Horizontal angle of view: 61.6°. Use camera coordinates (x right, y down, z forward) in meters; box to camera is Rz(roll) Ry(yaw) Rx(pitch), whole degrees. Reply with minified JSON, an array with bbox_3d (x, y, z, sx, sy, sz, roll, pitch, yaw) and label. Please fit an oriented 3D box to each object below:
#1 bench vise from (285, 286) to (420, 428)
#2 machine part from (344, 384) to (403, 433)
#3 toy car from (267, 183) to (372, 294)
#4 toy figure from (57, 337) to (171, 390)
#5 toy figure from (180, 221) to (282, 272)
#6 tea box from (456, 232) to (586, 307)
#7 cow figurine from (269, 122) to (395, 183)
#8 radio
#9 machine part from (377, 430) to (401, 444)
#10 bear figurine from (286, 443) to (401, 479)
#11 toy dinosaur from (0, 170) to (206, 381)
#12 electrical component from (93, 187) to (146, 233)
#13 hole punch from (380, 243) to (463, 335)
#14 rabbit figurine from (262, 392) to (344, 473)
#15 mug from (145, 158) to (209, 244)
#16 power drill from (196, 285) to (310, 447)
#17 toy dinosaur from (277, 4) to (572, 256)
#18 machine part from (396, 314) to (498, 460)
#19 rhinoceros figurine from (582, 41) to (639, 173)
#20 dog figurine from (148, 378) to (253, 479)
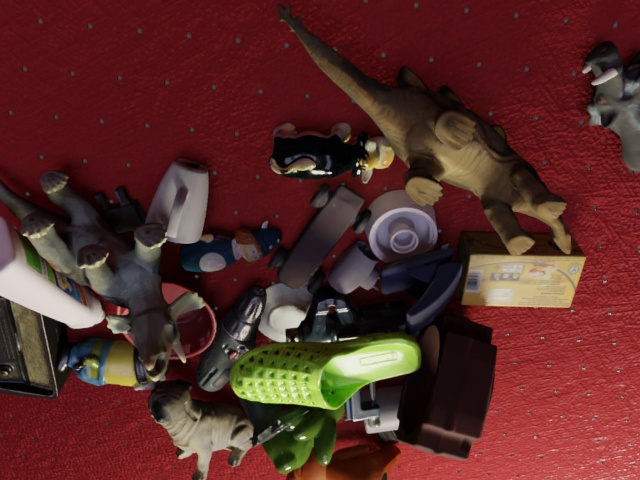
[{"bbox_3d":[0.057,0.196,0.870,0.224,0.129,0.240,-9,102,-16],"label":"bench vise"},{"bbox_3d":[0.161,0.296,0.963,0.243,0.079,0.079,-11,120,9],"label":"machine part"},{"bbox_3d":[-0.002,-0.002,0.804,0.089,0.053,0.202,32,121,-5],"label":"toy car"},{"bbox_3d":[-0.350,0.208,0.924,0.180,0.082,0.089,12,123,-3],"label":"toy figure"},{"bbox_3d":[-0.133,0.014,0.818,0.155,0.058,0.064,-10,159,6],"label":"toy figure"},{"bbox_3d":[0.297,0.045,0.816,0.170,0.068,0.098,2,121,-1],"label":"tea box"},{"bbox_3d":[0.019,-0.113,0.712,0.167,0.098,0.068,0,114,1],"label":"cow figurine"},{"bbox_3d":[-0.505,0.158,0.901,0.131,0.073,0.229,6,120,-3],"label":"radio"},{"bbox_3d":[0.165,0.344,1.016,0.139,0.039,0.084,-19,114,14],"label":"machine part"},{"bbox_3d":[0.042,0.447,1.049,0.196,0.120,0.132,1,169,29],"label":"bear figurine"},{"bbox_3d":[-0.313,0.029,0.760,0.405,0.131,0.192,33,144,24],"label":"toy dinosaur"},{"bbox_3d":[-0.299,-0.034,0.811,0.063,0.021,0.093,-13,121,9],"label":"electrical component"},{"bbox_3d":[0.156,0.075,0.788,0.116,0.092,0.142,-20,152,-2],"label":"hole punch"},{"bbox_3d":[-0.024,0.318,0.955,0.170,0.159,0.121,-45,102,7],"label":"rabbit figurine"},{"bbox_3d":[-0.197,-0.056,0.752,0.081,0.110,0.107,16,107,-7],"label":"mug"},{"bbox_3d":[-0.109,0.214,0.872,0.207,0.086,0.232,51,124,14],"label":"power drill"},{"bbox_3d":[0.140,-0.123,0.644,0.471,0.199,0.105,34,117,-18],"label":"toy dinosaur"},{"bbox_3d":[0.192,0.225,0.828,0.087,0.201,0.201,15,163,0],"label":"machine part"},{"bbox_3d":[0.403,-0.171,0.688,0.112,0.073,0.190,-25,119,27],"label":"rhinoceros figurine"},{"bbox_3d":[-0.201,0.306,0.951,0.121,0.172,0.190,19,129,40],"label":"dog figurine"}]
